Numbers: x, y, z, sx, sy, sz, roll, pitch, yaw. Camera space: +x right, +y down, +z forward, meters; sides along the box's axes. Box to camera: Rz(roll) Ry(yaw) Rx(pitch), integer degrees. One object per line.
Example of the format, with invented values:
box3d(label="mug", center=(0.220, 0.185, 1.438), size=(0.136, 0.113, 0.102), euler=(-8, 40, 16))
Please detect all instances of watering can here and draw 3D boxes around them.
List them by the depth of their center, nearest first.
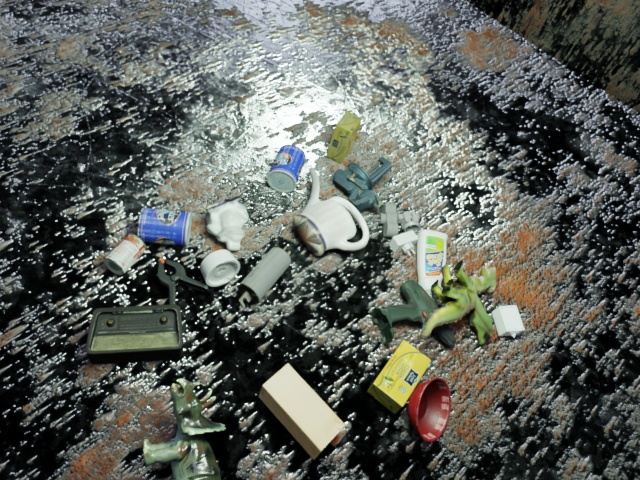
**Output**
box3d(label="watering can", center=(0.005, -0.085, 1.681), size=(0.227, 0.101, 0.352), euler=(-28, 64, -30))

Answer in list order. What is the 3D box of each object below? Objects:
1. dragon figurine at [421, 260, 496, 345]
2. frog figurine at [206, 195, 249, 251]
box3d(label="dragon figurine", center=(0.440, 0.207, 1.539), size=(0.241, 0.120, 0.419), euler=(45, 51, -9))
box3d(label="frog figurine", center=(-0.281, -0.046, 1.602), size=(0.139, 0.122, 0.159), euler=(-25, 98, -38))
